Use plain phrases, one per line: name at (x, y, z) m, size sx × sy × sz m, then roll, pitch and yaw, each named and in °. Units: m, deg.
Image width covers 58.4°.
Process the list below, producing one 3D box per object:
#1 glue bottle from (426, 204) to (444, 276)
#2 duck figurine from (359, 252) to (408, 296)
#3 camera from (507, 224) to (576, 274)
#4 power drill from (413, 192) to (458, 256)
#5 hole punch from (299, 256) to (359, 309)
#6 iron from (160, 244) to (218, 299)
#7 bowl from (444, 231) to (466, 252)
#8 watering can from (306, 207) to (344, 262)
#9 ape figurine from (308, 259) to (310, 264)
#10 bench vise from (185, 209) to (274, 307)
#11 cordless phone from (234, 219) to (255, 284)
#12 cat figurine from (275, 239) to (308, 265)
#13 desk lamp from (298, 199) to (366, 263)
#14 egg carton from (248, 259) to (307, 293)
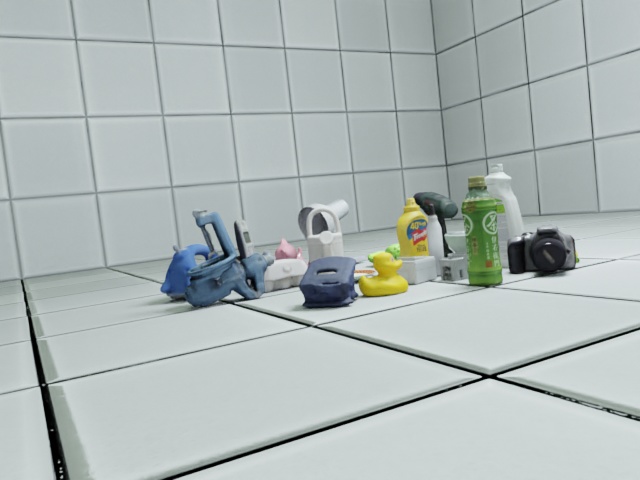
glue bottle at (0.277, -0.001, 1.386) m, size 0.037 × 0.173 × 0.078 m, roll -6°, pitch 3°, yaw 9°
duck figurine at (0.129, 0.069, 1.192) m, size 0.105 × 0.086 × 0.077 m, roll -7°, pitch 3°, yaw -12°
camera at (0.478, 0.021, 1.243) m, size 0.142 × 0.101 × 0.137 m, roll -5°, pitch 3°, yaw 22°
power drill at (0.363, -0.053, 1.819) m, size 0.076 × 0.208 × 0.229 m, roll -7°, pitch 3°, yaw -18°
hole punch at (0.020, 0.082, 1.133) m, size 0.108 × 0.091 × 0.101 m, roll -5°, pitch 3°, yaw 19°
iron at (-0.310, 0.072, 1.502) m, size 0.118 × 0.141 × 0.259 m, roll -5°, pitch 3°, yaw 19°
bowl at (0.456, 0.011, 1.699) m, size 0.167 × 0.075 × 0.167 m, roll -6°, pitch 3°, yaw 1°
watering can at (0.017, 0.005, 1.586) m, size 0.101 × 0.194 × 0.172 m, roll -8°, pitch 4°, yaw -24°
ape figurine at (-0.001, 0.052, 1.702) m, size 0.075 × 0.092 × 0.078 m, roll -4°, pitch 4°, yaw 37°
bench vise at (-0.218, 0.033, 1.318) m, size 0.208 × 0.220 × 0.121 m, roll -9°, pitch 4°, yaw -41°
cordless phone at (-0.187, 0.032, 1.594) m, size 0.094 × 0.185 × 0.148 m, roll -5°, pitch 3°, yaw 17°
cat figurine at (-0.084, 0.052, 1.638) m, size 0.067 × 0.118 × 0.128 m, roll -4°, pitch 4°, yaw 31°
desk lamp at (0.036, -0.020, 1.824) m, size 0.117 × 0.213 × 0.204 m, roll -3°, pitch 4°, yaw 40°
egg carton at (-0.107, 0.089, 1.456) m, size 0.151 × 0.069 × 0.107 m, roll -8°, pitch 4°, yaw -33°
